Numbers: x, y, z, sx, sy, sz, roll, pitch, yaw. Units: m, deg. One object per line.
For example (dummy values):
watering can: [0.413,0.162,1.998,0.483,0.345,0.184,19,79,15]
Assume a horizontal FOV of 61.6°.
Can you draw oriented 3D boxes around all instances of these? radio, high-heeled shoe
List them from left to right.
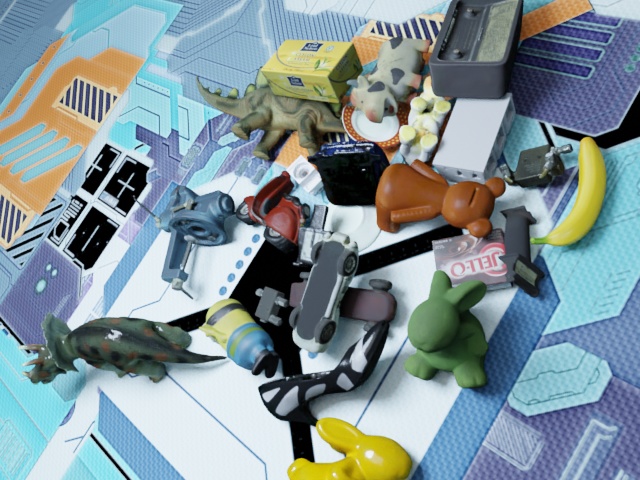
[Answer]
high-heeled shoe: [0.002,0.200,0.866,0.145,0.086,0.248,33,104,17]
radio: [0.276,-0.343,0.940,0.131,0.073,0.229,7,52,23]

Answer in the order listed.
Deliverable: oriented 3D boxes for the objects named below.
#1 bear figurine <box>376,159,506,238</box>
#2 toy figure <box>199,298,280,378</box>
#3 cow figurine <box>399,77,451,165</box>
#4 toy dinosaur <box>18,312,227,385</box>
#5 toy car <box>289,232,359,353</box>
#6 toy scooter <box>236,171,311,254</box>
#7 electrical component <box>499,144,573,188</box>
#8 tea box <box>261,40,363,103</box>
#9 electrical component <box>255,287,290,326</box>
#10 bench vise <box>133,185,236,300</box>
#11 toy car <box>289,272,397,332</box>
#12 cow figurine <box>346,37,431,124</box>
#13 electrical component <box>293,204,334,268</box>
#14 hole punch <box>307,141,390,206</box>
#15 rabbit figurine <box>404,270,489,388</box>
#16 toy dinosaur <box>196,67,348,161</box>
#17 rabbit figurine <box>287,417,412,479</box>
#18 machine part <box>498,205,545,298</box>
bear figurine: [0.196,-0.063,0.893,0.196,0.131,0.120,15,76,14]
toy figure: [-0.139,0.175,0.971,0.089,0.082,0.180,-45,46,-19]
cow figurine: [0.192,-0.209,0.966,0.068,0.098,0.167,18,66,13]
toy dinosaur: [-0.392,0.198,1.026,0.405,0.192,0.131,-11,66,25]
toy car: [0.008,0.085,0.883,0.074,0.056,0.201,20,93,38]
toy scooter: [-0.078,-0.063,1.048,0.184,0.075,0.135,36,87,39]
electrical component: [0.339,-0.117,0.852,0.102,0.045,0.078,-2,62,53]
tea box: [-0.016,-0.324,1.024,0.170,0.068,0.098,16,63,36]
electrical component: [-0.094,0.122,0.996,0.094,0.021,0.063,16,84,48]
bench vise: [-0.280,-0.007,1.102,0.224,0.128,0.240,-5,60,25]
toy car: [0.038,0.105,0.923,0.202,0.053,0.089,3,88,32]
cow figurine: [0.126,-0.299,1.001,0.127,0.085,0.195,15,63,9]
electrical component: [-0.002,-0.003,0.977,0.075,0.047,0.119,8,88,31]
hole punch: [0.064,-0.133,0.975,0.142,0.115,0.092,4,43,30]
rabbit figurine: [0.185,0.126,0.765,0.121,0.170,0.159,16,77,32]
toy dinosaur: [-0.095,-0.272,1.131,0.472,0.105,0.198,14,67,20]
rabbit figurine: [0.048,0.345,0.794,0.173,0.121,0.162,-29,48,-3]
machine part: [0.305,0.014,0.816,0.039,0.084,0.139,-32,42,48]
